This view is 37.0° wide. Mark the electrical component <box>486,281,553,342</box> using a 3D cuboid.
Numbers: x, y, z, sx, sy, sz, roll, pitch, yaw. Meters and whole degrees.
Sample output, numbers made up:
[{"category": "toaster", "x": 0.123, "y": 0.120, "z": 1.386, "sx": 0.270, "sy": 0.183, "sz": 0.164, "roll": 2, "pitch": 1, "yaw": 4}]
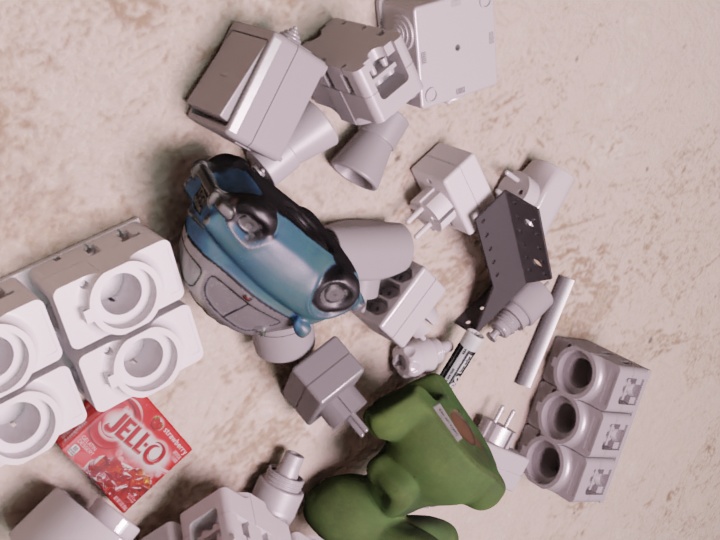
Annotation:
[{"category": "electrical component", "x": 0.153, "y": 0.040, "z": 1.048, "sx": 0.078, "sy": 0.040, "sz": 0.040, "roll": -43, "pitch": 129, "yaw": -15}]

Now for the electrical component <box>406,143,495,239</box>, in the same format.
[{"category": "electrical component", "x": 0.070, "y": -0.059, "z": 0.937, "sx": 0.077, "sy": 0.047, "sz": 0.065, "roll": -43, "pitch": 129, "yaw": -16}]

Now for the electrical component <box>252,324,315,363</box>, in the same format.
[{"category": "electrical component", "x": -0.064, "y": 0.042, "z": 0.871, "sx": 0.055, "sy": 0.055, "sz": 0.047, "roll": -26, "pitch": 126, "yaw": -28}]

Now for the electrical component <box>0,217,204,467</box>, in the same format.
[{"category": "electrical component", "x": -0.211, "y": 0.054, "z": 0.755, "sx": 0.186, "sy": 0.060, "sz": 0.105, "roll": -28, "pitch": 123, "yaw": -26}]

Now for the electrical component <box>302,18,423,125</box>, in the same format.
[{"category": "electrical component", "x": -0.001, "y": -0.148, "z": 0.816, "sx": 0.050, "sy": 0.089, "sz": 0.055, "roll": -42, "pitch": 128, "yaw": -17}]

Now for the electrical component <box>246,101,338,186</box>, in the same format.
[{"category": "electrical component", "x": -0.055, "y": -0.095, "z": 0.830, "sx": 0.065, "sy": 0.044, "sz": 0.044, "roll": -41, "pitch": 128, "yaw": -12}]

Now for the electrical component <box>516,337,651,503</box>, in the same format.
[{"category": "electrical component", "x": 0.227, "y": 0.155, "z": 1.120, "sx": 0.062, "sy": 0.089, "sz": 0.150, "roll": 10, "pitch": 102, "yaw": -40}]

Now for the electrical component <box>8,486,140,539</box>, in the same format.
[{"category": "electrical component", "x": -0.199, "y": 0.205, "z": 0.800, "sx": 0.060, "sy": 0.108, "sz": 0.108, "roll": -52, "pitch": 131, "yaw": -17}]

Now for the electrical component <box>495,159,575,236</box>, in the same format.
[{"category": "electrical component", "x": 0.154, "y": -0.067, "z": 1.002, "sx": 0.079, "sy": 0.043, "sz": 0.077, "roll": 27, "pitch": 90, "yaw": -42}]

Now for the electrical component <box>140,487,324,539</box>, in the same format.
[{"category": "electrical component", "x": -0.093, "y": 0.260, "z": 0.905, "sx": 0.105, "sy": 0.060, "sz": 0.186, "roll": -34, "pitch": 132, "yaw": 13}]

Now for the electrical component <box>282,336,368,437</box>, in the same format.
[{"category": "electrical component", "x": -0.020, "y": 0.107, "z": 0.894, "sx": 0.047, "sy": 0.075, "sz": 0.083, "roll": -37, "pitch": 170, "yaw": -20}]

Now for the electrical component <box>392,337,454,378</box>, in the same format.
[{"category": "electrical component", "x": 0.061, "y": 0.078, "z": 0.996, "sx": 0.061, "sy": 0.035, "sz": 0.035, "roll": -15, "pitch": 117, "yaw": -37}]

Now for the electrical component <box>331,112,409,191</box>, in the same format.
[{"category": "electrical component", "x": 0.011, "y": -0.103, "z": 0.878, "sx": 0.044, "sy": 0.044, "sz": 0.065, "roll": 38, "pitch": 79, "yaw": -41}]

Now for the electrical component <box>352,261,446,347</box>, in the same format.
[{"category": "electrical component", "x": 0.044, "y": 0.036, "z": 0.956, "sx": 0.065, "sy": 0.047, "sz": 0.077, "roll": -53, "pitch": 131, "yaw": -8}]

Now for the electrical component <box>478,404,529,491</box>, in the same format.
[{"category": "electrical component", "x": 0.132, "y": 0.171, "z": 1.082, "sx": 0.083, "sy": 0.047, "sz": 0.075, "roll": 27, "pitch": 91, "yaw": -42}]

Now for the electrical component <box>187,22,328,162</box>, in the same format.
[{"category": "electrical component", "x": -0.075, "y": -0.138, "z": 0.781, "sx": 0.061, "sy": 0.062, "sz": 0.096, "roll": 25, "pitch": 91, "yaw": -42}]

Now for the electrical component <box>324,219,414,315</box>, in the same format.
[{"category": "electrical component", "x": 0.000, "y": 0.000, "z": 0.909, "sx": 0.077, "sy": 0.043, "sz": 0.079, "roll": -5, "pitch": 111, "yaw": -37}]

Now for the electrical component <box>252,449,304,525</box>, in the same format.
[{"category": "electrical component", "x": -0.068, "y": 0.187, "z": 0.934, "sx": 0.043, "sy": 0.043, "sz": 0.062, "roll": 22, "pitch": 92, "yaw": -41}]

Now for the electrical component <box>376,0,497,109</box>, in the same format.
[{"category": "electrical component", "x": 0.065, "y": -0.185, "z": 0.880, "sx": 0.100, "sy": 0.048, "sz": 0.099, "roll": -23, "pitch": 121, "yaw": -29}]
